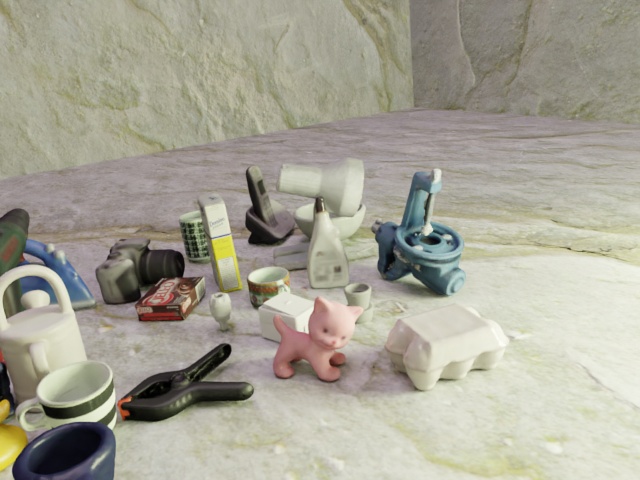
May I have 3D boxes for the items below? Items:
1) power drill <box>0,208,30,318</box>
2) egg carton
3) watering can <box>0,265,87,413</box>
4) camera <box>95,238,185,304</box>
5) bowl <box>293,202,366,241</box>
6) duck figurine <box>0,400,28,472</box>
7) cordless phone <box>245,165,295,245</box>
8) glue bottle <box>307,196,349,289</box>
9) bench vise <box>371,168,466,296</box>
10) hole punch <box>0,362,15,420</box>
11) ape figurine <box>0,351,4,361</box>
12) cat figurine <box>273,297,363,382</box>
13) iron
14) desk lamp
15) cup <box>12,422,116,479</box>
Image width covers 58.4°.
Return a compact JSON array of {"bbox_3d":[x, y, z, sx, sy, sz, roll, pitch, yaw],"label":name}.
[{"bbox_3d":[-0.519,0.071,0.961,0.075,0.208,0.229,-8,19,-6],"label":"power drill"},{"bbox_3d":[0.168,0.140,0.769,0.150,0.069,0.107,-13,20,-19],"label":"egg carton"},{"bbox_3d":[-0.390,0.125,0.789,0.172,0.194,0.101,12,26,41],"label":"watering can"},{"bbox_3d":[-0.349,0.051,1.134,0.136,0.101,0.143,-3,19,10],"label":"camera"},{"bbox_3d":[0.024,-0.036,1.313,0.167,0.075,0.167,-5,19,2],"label":"bowl"},{"bbox_3d":[-0.404,0.227,0.665,0.105,0.086,0.077,-22,24,-38],"label":"duck figurine"},{"bbox_3d":[-0.124,-0.093,1.354,0.094,0.185,0.148,-1,20,14],"label":"cordless phone"},{"bbox_3d":[0.010,0.004,1.051,0.078,0.173,0.037,-4,19,5],"label":"glue bottle"},{"bbox_3d":[0.158,-0.022,1.007,0.206,0.220,0.122,8,24,36],"label":"bench vise"},{"bbox_3d":[-0.474,0.198,0.761,0.109,0.091,0.100,-17,22,-29],"label":"hole punch"},{"bbox_3d":[-0.528,0.165,0.871,0.077,0.092,0.076,9,24,36],"label":"ape figurine"},{"bbox_3d":[-0.005,0.126,0.785,0.127,0.118,0.067,-1,20,15],"label":"cat figurine"},{"bbox_3d":[-0.551,0.058,1.114,0.257,0.141,0.119,2,20,21],"label":"iron"},{"bbox_3d":[-0.006,-0.059,1.175,0.203,0.214,0.117,-8,19,-6],"label":"desk lamp"},{"bbox_3d":[-0.230,0.244,0.550,0.092,0.095,0.117,-21,24,-36],"label":"cup"}]
